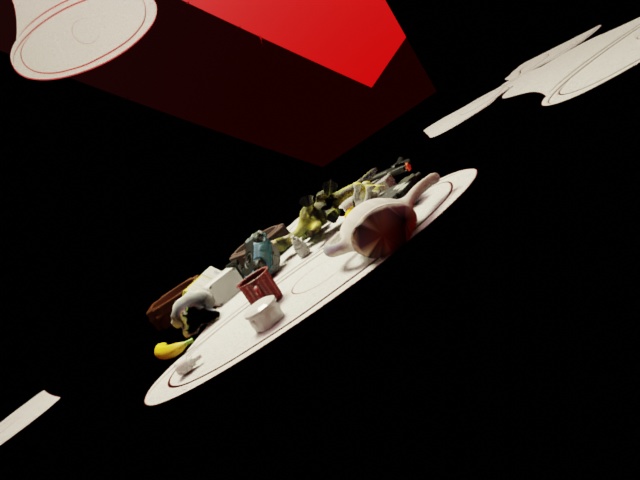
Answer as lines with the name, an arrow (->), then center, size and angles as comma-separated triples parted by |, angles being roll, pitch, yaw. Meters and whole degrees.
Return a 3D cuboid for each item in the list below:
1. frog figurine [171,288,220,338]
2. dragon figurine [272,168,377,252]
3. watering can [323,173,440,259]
frog figurine -> -0.370, 0.198, 1.491 | 0.138, 0.121, 0.161 | -53, 25, -4
dragon figurine -> 0.005, -0.084, 1.661 | 0.414, 0.123, 0.239 | -33, -6, -19
watering can -> 0.160, -0.059, 1.183 | 0.348, 0.103, 0.226 | -33, 12, -4
